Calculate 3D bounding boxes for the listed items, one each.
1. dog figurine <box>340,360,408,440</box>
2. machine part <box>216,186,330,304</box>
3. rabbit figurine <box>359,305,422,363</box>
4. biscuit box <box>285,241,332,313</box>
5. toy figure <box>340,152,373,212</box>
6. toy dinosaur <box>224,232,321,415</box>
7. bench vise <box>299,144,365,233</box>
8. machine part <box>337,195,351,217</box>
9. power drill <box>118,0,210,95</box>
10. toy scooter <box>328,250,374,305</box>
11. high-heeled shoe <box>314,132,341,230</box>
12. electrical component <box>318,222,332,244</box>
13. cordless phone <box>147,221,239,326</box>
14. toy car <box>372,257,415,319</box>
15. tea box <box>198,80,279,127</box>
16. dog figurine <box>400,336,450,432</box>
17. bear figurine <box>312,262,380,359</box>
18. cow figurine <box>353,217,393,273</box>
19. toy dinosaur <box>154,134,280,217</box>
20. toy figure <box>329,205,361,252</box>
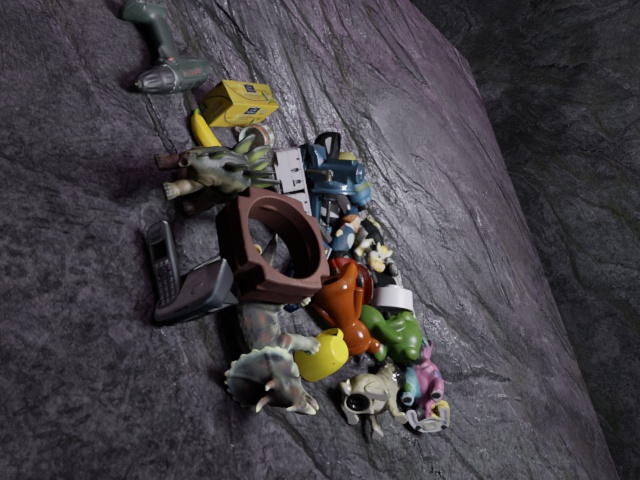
[{"bbox_3d":[0.117,0.327,1.228,0.172,0.121,0.191,52,20,-19],"label":"dog figurine"},{"bbox_3d":[-0.089,0.013,1.001,0.201,0.087,0.201,15,52,-43],"label":"machine part"},{"bbox_3d":[0.151,0.229,1.302,0.170,0.121,0.159,32,18,-12],"label":"rabbit figurine"},{"bbox_3d":[-0.037,0.072,1.221,0.059,0.063,0.203,47,36,-19],"label":"biscuit box"},{"bbox_3d":[0.095,-0.169,1.549,0.180,0.089,0.082,58,25,0],"label":"toy figure"},{"bbox_3d":[-0.111,0.152,1.026,0.192,0.131,0.405,14,49,-49],"label":"toy dinosaur"},{"bbox_3d":[0.000,-0.117,1.339,0.129,0.224,0.240,-25,120,-72],"label":"bench vise"},{"bbox_3d":[0.068,-0.087,1.501,0.084,0.039,0.139,-17,82,-51],"label":"machine part"},{"bbox_3d":[-0.346,-0.409,1.148,0.207,0.086,0.232,58,32,3],"label":"power drill"},{"bbox_3d":[0.083,0.109,1.346,0.183,0.075,0.135,28,47,-46],"label":"toy scooter"},{"bbox_3d":[0.041,-0.156,1.414,0.086,0.145,0.248,-25,88,-56],"label":"high-heeled shoe"},{"bbox_3d":[-0.003,-0.004,1.320,0.094,0.063,0.021,55,34,-11],"label":"electrical component"},{"bbox_3d":[-0.225,0.043,0.913,0.088,0.147,0.184,5,65,-61],"label":"cordless phone"},{"bbox_3d":[0.197,0.145,1.465,0.056,0.073,0.201,5,62,-62],"label":"toy car"},{"bbox_3d":[-0.191,-0.319,1.272,0.169,0.098,0.068,-17,79,-54],"label":"tea box"},{"bbox_3d":[0.260,0.351,1.371,0.219,0.109,0.191,-82,156,-59],"label":"dog figurine"},{"bbox_3d":[0.060,0.169,1.235,0.132,0.120,0.195,-83,150,-70],"label":"bear figurine"},{"bbox_3d":[0.139,0.012,1.415,0.068,0.098,0.168,35,12,-42],"label":"cow figurine"},{"bbox_3d":[-0.181,-0.119,1.049,0.471,0.199,0.105,36,39,-88],"label":"toy dinosaur"},{"bbox_3d":[0.070,-0.024,1.403,0.058,0.064,0.154,26,64,2],"label":"toy figure"}]
